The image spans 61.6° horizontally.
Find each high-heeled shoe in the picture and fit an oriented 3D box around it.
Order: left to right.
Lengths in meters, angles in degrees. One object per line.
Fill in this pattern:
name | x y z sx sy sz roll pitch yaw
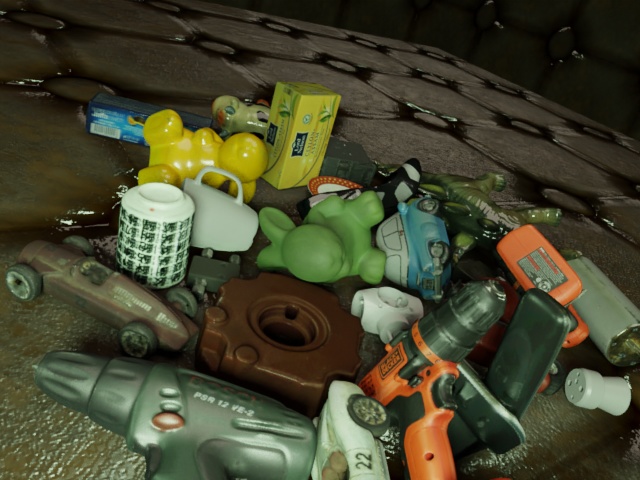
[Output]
high-heeled shoe | 0.066 -0.080 0.848 0.145 0.086 0.249 36 53 -7

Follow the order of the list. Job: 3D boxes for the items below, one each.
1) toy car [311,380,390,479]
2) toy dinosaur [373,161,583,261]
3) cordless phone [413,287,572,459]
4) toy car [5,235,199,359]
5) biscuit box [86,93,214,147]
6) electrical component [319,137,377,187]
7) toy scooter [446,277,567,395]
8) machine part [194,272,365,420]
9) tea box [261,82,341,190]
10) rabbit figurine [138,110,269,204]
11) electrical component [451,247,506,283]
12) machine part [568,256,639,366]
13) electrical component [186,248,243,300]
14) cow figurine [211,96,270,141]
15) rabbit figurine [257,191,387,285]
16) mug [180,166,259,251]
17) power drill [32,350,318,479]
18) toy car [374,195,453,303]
toy car | 0.027 0.196 0.402 0.056 0.073 0.202 14 28 -14
toy dinosaur | 0.247 -0.065 0.956 0.198 0.105 0.472 -6 26 -30
cordless phone | 0.152 0.104 0.519 0.089 0.184 0.147 -6 36 -28
toy car | -0.216 0.051 0.544 0.202 0.053 0.089 23 26 13
biscuit box | -0.291 -0.197 0.926 0.203 0.059 0.063 12 30 -11
electrical component | 0.028 -0.152 1.031 0.134 0.058 0.115 6 30 -21
toy scooter | 0.206 0.104 0.654 0.135 0.075 0.184 16 29 -24
machine part | -0.037 0.101 0.552 0.179 0.056 0.179 15 28 -8
tea box | -0.038 -0.179 0.921 0.098 0.169 0.068 -17 44 -44
rabbit figurine | -0.147 -0.103 0.764 0.173 0.122 0.162 -6 -21 22
electrical component | 0.235 0.053 0.799 0.078 0.045 0.102 -5 36 -33
machine part | 0.408 0.098 0.785 0.079 0.079 0.243 10 29 -15
electrical component | -0.124 0.043 0.639 0.063 0.021 0.094 13 28 -9
cow figurine | -0.120 -0.225 1.052 0.195 0.085 0.127 22 27 -2
rabbit figurine | -0.001 -0.002 0.663 0.159 0.121 0.170 8 11 16
mug | -0.132 -0.037 0.696 0.107 0.109 0.081 19 12 -21
power drill | -0.116 0.171 0.373 0.232 0.086 0.207 15 21 -11
toy car | 0.130 0.015 0.766 0.103 0.109 0.162 -5 41 7
